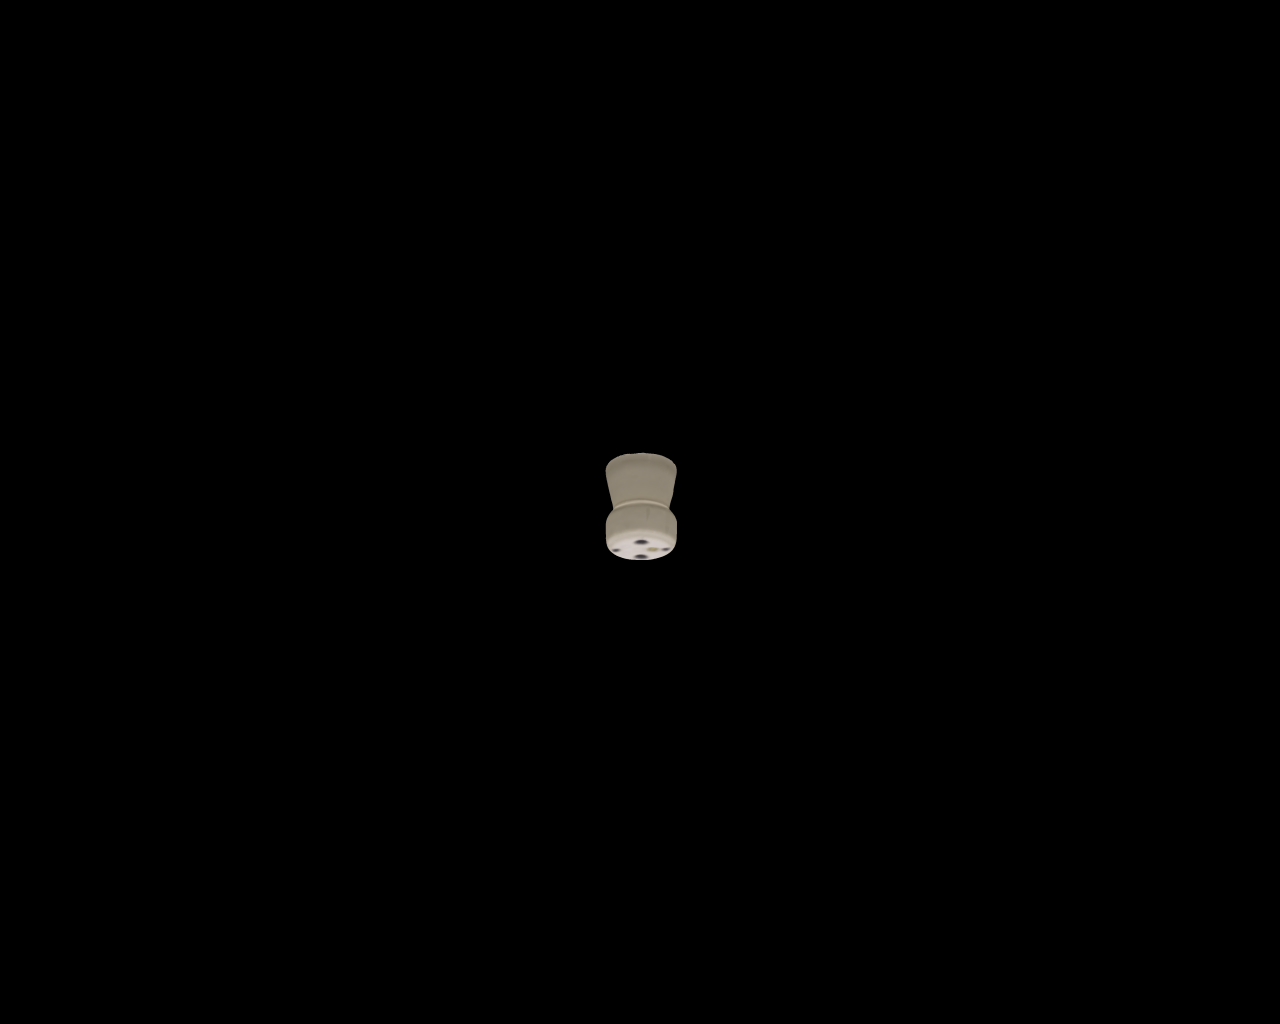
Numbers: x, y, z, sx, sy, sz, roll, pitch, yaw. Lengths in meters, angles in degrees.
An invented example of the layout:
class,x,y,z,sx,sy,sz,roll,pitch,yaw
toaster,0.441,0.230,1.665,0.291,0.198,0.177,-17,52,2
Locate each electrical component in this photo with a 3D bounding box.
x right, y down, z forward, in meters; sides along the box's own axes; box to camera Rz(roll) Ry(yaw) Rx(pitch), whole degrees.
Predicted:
class,x,y,z,sx,sy,sz,roll,pitch,yaw
electrical component,0.001,-0.003,0.650,0.045,0.055,0.044,0,-25,0
